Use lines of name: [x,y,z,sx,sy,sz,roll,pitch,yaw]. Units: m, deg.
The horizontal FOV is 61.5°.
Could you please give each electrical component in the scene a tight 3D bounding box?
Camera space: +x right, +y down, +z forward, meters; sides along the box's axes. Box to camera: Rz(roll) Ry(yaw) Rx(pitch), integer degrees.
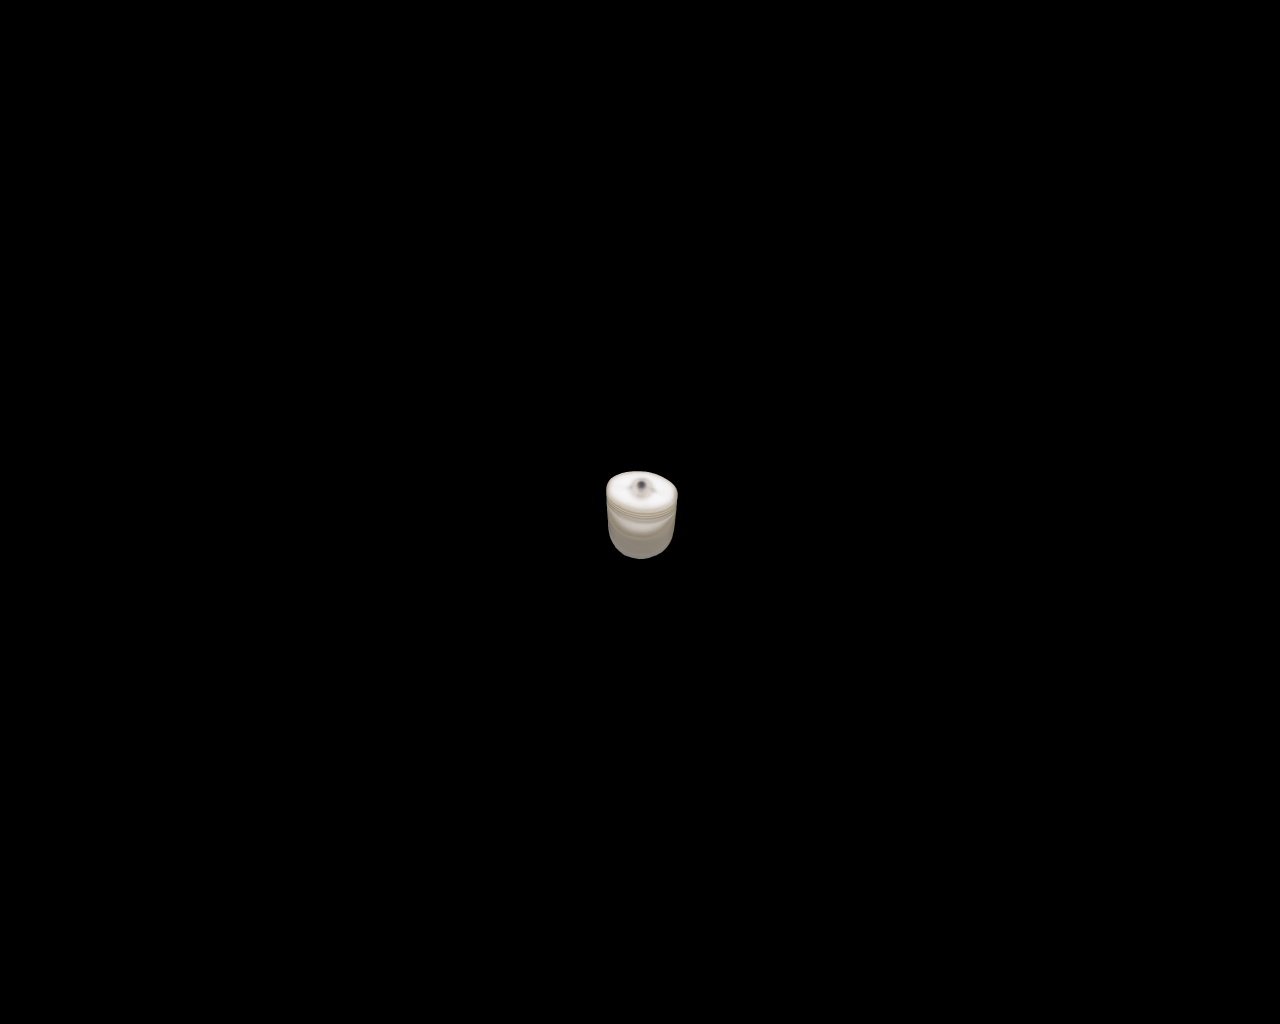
electrical component: [0.001,-0.003,0.650,0.043,0.043,0.080,0,-20,0]
